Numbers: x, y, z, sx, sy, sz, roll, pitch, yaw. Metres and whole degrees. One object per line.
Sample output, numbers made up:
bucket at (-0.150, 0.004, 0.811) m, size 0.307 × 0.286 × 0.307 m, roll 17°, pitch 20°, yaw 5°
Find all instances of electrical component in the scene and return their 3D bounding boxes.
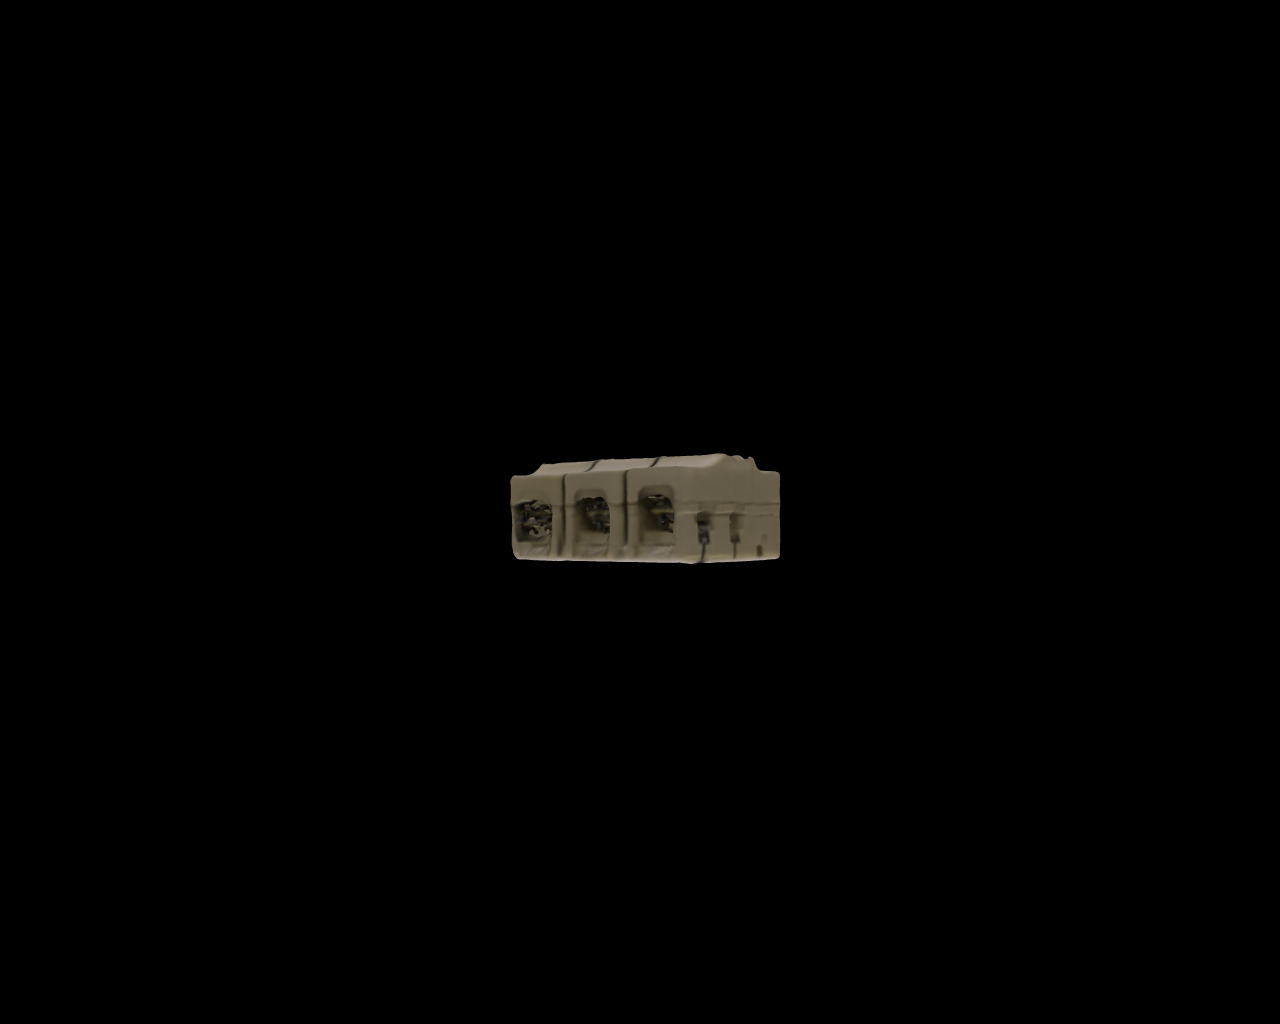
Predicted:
electrical component at (0.001, -0.003, 0.650) m, size 0.150 × 0.061 × 0.089 m, roll 0°, pitch 0°, yaw 44°
